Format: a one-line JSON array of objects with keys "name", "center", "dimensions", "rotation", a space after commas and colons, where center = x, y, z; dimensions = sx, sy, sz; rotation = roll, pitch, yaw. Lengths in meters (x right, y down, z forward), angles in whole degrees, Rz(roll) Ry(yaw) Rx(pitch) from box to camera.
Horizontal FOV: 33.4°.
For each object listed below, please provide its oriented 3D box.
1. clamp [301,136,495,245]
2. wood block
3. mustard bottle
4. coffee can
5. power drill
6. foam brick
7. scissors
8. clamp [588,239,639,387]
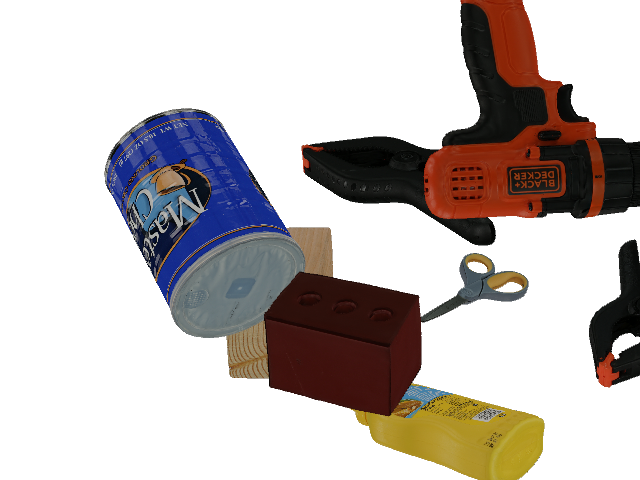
[{"name": "clamp", "center": [0.085, -0.062, 0.943], "dimensions": [0.210, 0.036, 0.164], "rotation": [14, 35, 28]}, {"name": "wood block", "center": [-0.039, 0.062, 1.150], "dimensions": [0.091, 0.090, 0.206], "rotation": [0, 21, 5]}, {"name": "mustard bottle", "center": [0.104, 0.171, 0.996], "dimensions": [0.192, 0.058, 0.096], "rotation": [12, 19, 38]}, {"name": "coffee can", "center": [-0.087, -0.014, 0.787], "dimensions": [0.102, 0.140, 0.103], "rotation": [-21, -35, -16]}, {"name": "power drill", "center": [0.155, -0.107, 0.689], "dimensions": [0.184, 0.187, 0.057], "rotation": [-3, 1, -3]}, {"name": "foam brick", "center": [0.014, 0.058, 0.611], "dimensions": [0.078, 0.051, 0.052], "rotation": [11, 31, 20]}, {"name": "scissors", "center": [0.168, 0.054, 1.290], "dimensions": [0.201, 0.016, 0.096], "rotation": [-8, 39, -36]}, {"name": "clamp", "center": [0.293, 0.063, 0.981], "dimensions": [0.171, 0.039, 0.120], "rotation": [-35, 39, -26]}]
